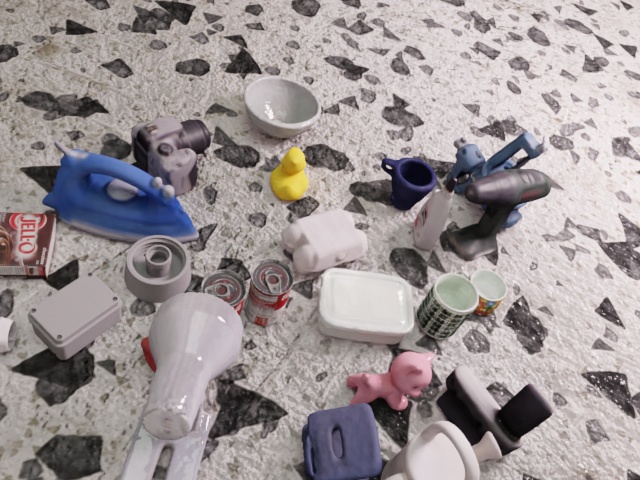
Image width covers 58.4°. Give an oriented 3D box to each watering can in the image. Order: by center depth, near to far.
[{"bbox_3d":[0.163,0.304,0.773,0.173,0.194,0.100,-31,66,-34],"label":"watering can"}]

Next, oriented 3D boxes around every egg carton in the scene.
[{"bbox_3d":[0.010,0.004,1.045,0.151,0.069,0.107,-18,60,-28],"label":"egg carton"}]

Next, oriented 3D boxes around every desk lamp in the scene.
[{"bbox_3d":[-0.179,0.201,0.739,0.118,0.213,0.203,13,50,-6],"label":"desk lamp"}]

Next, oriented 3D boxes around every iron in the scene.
[{"bbox_3d":[-0.325,-0.081,0.965,0.258,0.141,0.118,16,50,-4],"label":"iron"}]

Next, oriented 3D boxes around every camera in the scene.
[{"bbox_3d":[-0.268,-0.178,1.085,0.137,0.101,0.143,-30,66,-33],"label":"camera"}]

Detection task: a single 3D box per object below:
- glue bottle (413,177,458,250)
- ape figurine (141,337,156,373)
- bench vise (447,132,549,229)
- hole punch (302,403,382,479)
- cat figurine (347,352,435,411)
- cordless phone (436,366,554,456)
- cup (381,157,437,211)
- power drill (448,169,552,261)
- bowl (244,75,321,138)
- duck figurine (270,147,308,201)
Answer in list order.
[{"bbox_3d":[0.223,-0.059,1.091,0.037,0.173,0.078,7,51,-11],"label":"glue bottle"},{"bbox_3d":[-0.224,0.153,0.843,0.078,0.092,0.076,13,50,-6],"label":"ape figurine"},{"bbox_3d":[0.357,-0.150,1.172,0.207,0.219,0.122,35,51,12],"label":"bench vise"},{"bbox_3d":[0.028,0.294,0.807,0.101,0.091,0.108,2,52,-15],"label":"hole punch"},{"bbox_3d":[0.115,0.212,0.881,0.128,0.118,0.067,-1,53,-17],"label":"cat figurine"},{"bbox_3d":[0.269,0.237,0.863,0.094,0.185,0.147,-25,63,-31],"label":"cordless phone"},{"bbox_3d":[0.168,-0.112,1.167,0.117,0.095,0.092,27,50,6],"label":"cup"},{"bbox_3d":[0.330,-0.055,1.096,0.230,0.208,0.075,-19,60,-28],"label":"power drill"},{"bbox_3d":[-0.086,-0.273,1.232,0.167,0.075,0.167,8,51,-10],"label":"bowl"},{"bbox_3d":[-0.055,-0.136,1.125,0.077,0.086,0.104,12,50,-7],"label":"duck figurine"}]
